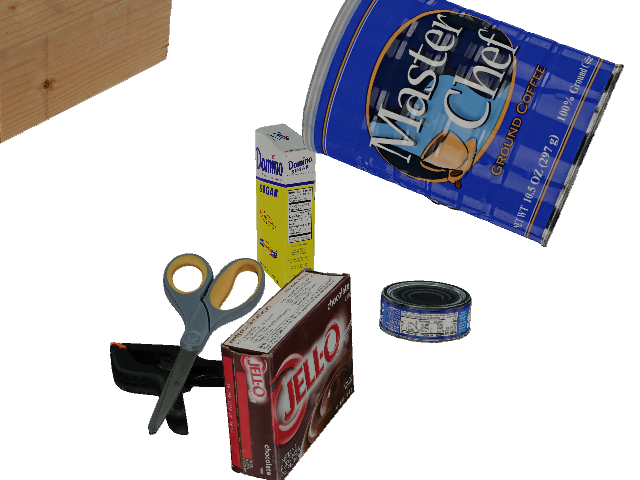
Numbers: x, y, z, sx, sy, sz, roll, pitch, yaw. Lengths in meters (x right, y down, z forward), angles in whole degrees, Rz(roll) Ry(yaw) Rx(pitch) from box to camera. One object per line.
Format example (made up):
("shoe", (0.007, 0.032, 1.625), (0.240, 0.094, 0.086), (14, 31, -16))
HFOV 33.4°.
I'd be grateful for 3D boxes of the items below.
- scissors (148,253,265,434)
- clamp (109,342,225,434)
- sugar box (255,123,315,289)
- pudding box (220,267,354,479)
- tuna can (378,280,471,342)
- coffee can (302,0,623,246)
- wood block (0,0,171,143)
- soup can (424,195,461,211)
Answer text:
("scissors", (-0.118, 0.072, 0.880), (0.096, 0.016, 0.201), (22, 44, 19))
("clamp", (-0.150, 0.141, 1.084), (0.210, 0.036, 0.164), (9, 17, 33))
("sugar box", (-0.042, -0.038, 1.246), (0.048, 0.176, 0.093), (-13, 27, -22))
("pudding box", (-0.017, 0.080, 0.660), (0.039, 0.090, 0.113), (9, 27, 22))
("tuna can", (0.098, 0.065, 0.995), (0.086, 0.034, 0.086), (2, 15, -1))
("coffee can", (0.074, -0.070, 0.569), (0.140, 0.103, 0.102), (23, 5, 11))
("wood block", (-0.231, -0.177, 0.928), (0.090, 0.091, 0.205), (30, 42, 21))
("soup can", (0.109, -0.081, 0.784), (0.068, 0.102, 0.068), (1, 32, -1))
